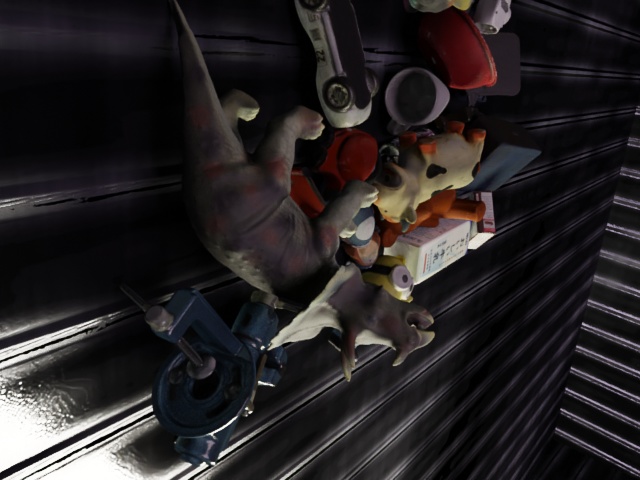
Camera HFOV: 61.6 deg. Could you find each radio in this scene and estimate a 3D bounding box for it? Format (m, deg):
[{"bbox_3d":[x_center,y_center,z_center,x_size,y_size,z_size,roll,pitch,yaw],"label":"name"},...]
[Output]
[{"bbox_3d":[0.319,-0.157,1.019,0.229,0.073,0.131,-5,148,-51],"label":"radio"}]

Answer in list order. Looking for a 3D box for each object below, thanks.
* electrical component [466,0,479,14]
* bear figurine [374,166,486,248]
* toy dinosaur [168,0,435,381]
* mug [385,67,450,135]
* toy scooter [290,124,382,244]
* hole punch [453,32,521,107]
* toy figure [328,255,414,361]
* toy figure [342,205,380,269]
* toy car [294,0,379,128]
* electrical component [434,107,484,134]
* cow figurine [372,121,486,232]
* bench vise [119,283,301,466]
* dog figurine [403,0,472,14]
[{"bbox_3d":[0.210,-0.386,0.840,0.119,0.048,0.074,-37,132,-38],"label":"electrical component"},{"bbox_3d":[0.175,-0.064,0.880,0.196,0.132,0.120,-26,109,-51],"label":"bear figurine"},{"bbox_3d":[-0.056,-0.025,0.540,0.404,0.131,0.192,44,58,-18],"label":"toy dinosaur"},{"bbox_3d":[0.152,-0.207,0.827,0.107,0.081,0.109,-21,145,-55],"label":"mug"},{"bbox_3d":[0.004,-0.083,0.691,0.135,0.075,0.184,40,70,-39],"label":"toy scooter"},{"bbox_3d":[0.274,-0.298,0.936,0.116,0.092,0.142,-4,98,-23],"label":"hole punch"},{"bbox_3d":[0.079,0.102,0.868,0.180,0.089,0.082,-50,155,-12],"label":"toy figure"},{"bbox_3d":[0.058,-0.007,0.812,0.064,0.058,0.154,-16,131,3],"label":"toy figure"},{"bbox_3d":[0.019,-0.235,0.638,0.073,0.056,0.201,-39,121,-44],"label":"toy car"},{"bbox_3d":[0.243,-0.203,0.956,0.102,0.078,0.045,-13,92,-56],"label":"electrical component"},{"bbox_3d":[0.148,-0.093,0.782,0.195,0.086,0.127,-19,120,-28],"label":"cow figurine"},{"bbox_3d":[-0.113,0.121,0.596,0.223,0.129,0.240,-55,146,-25],"label":"bench vise"},{"bbox_3d":[0.142,-0.387,0.644,0.219,0.109,0.191,75,23,-51],"label":"dog figurine"}]
